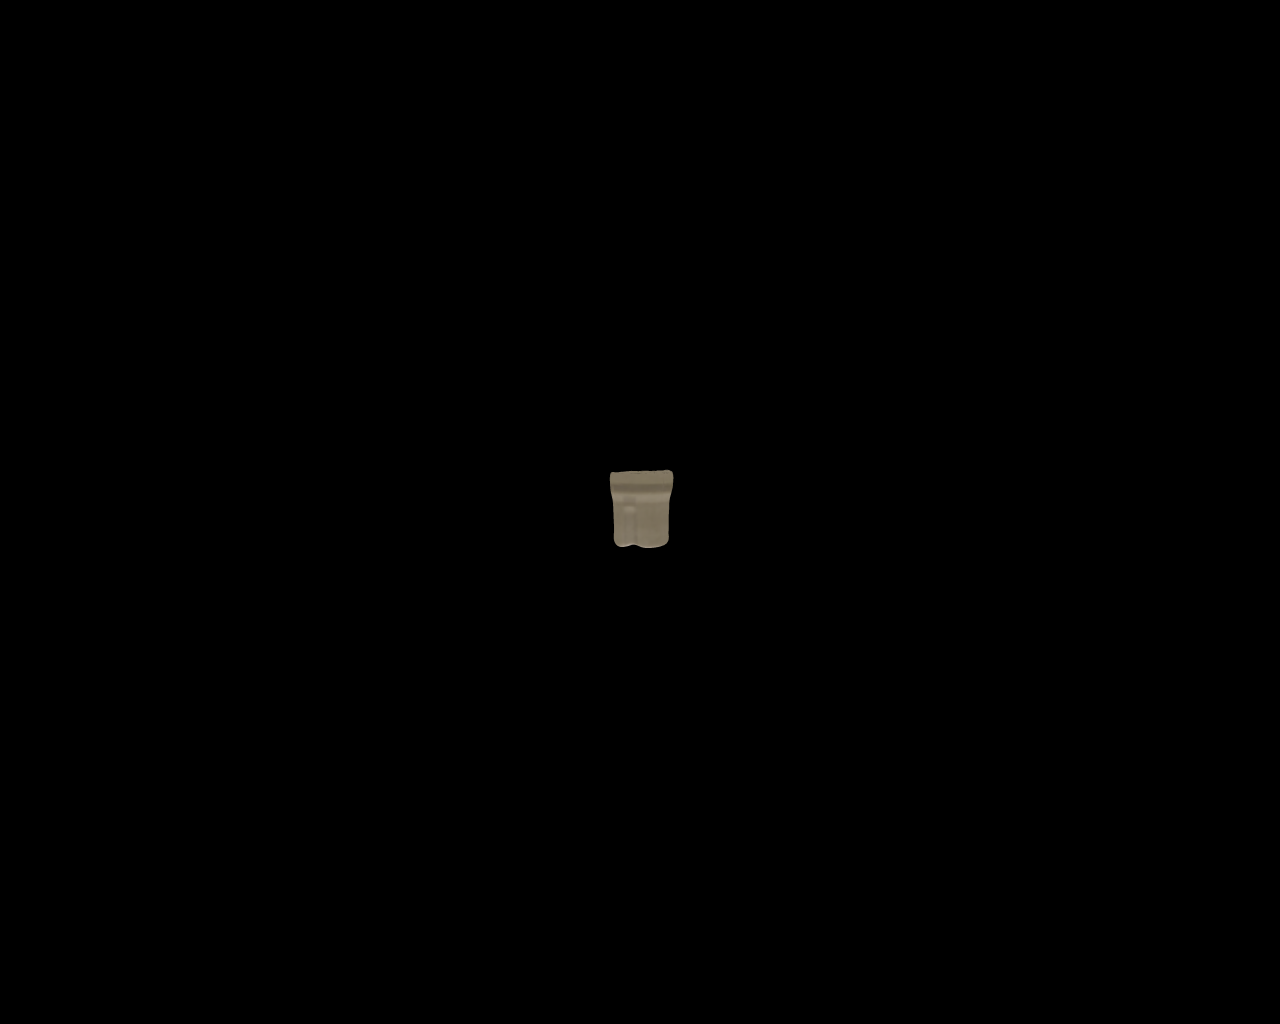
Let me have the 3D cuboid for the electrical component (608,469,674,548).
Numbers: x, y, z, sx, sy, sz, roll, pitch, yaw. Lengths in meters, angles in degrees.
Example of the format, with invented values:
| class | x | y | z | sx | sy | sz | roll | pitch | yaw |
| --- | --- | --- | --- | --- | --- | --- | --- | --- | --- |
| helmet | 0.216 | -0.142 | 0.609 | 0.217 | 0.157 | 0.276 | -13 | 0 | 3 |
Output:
| class | x | y | z | sx | sy | sz | roll | pitch | yaw |
| --- | --- | --- | --- | --- | --- | --- | --- | --- | --- |
| electrical component | 0.001 | -0.003 | 0.650 | 0.040 | 0.046 | 0.040 | 0 | 3 | 0 |
